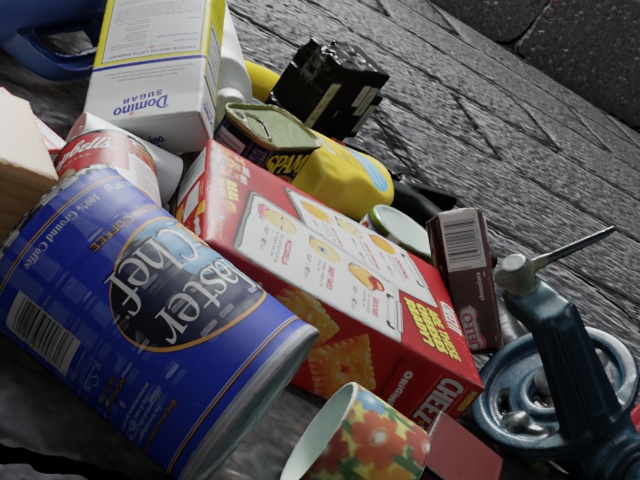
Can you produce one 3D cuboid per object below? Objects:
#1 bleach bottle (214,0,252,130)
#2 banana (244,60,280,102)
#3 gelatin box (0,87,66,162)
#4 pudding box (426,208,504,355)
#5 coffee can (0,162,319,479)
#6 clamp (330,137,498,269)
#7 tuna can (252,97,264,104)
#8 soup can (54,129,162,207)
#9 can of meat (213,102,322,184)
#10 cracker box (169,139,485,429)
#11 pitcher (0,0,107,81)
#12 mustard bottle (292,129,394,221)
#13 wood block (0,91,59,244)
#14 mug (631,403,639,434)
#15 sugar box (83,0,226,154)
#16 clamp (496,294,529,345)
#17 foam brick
[{"bbox_3d":[-0.105,-0.176,0.972,0.068,0.102,0.251,-7,33,-13],"label":"bleach bottle"},{"bbox_3d":[-0.077,-0.160,1.128,0.197,0.037,0.069,-2,64,-57],"label":"banana"},{"bbox_3d":[-0.215,-0.066,0.691,0.073,0.030,0.089,39,21,13],"label":"gelatin box"},{"bbox_3d":[0.114,0.034,0.856,0.039,0.113,0.090,-7,-3,-2],"label":"pudding box"},{"bbox_3d":[-0.086,0.043,0.541,0.140,0.103,0.102,38,20,8],"label":"coffee can"},{"bbox_3d":[0.092,-0.043,1.126,0.209,0.036,0.165,27,17,-29],"label":"clamp"},{"bbox_3d":[-0.064,-0.106,1.022,0.086,0.034,0.086,30,20,-13],"label":"tuna can"},{"bbox_3d":[-0.132,-0.016,0.655,0.068,0.069,0.102,26,22,-24],"label":"soup can"},{"bbox_3d":[-0.057,-0.059,0.849,0.057,0.084,0.102,41,20,16],"label":"can of meat"},{"bbox_3d":[-0.005,0.036,0.739,0.213,0.072,0.164,30,21,-18],"label":"cracker box"},{"bbox_3d":[-0.247,-0.204,0.830,0.149,0.145,0.242,18,22,8],"label":"pitcher"},{"bbox_3d":[0.017,-0.058,0.991,0.096,0.058,0.191,45,15,29],"label":"mustard bottle"},{"bbox_3d":[-0.244,-0.047,0.509,0.205,0.090,0.091,20,24,-37],"label":"wood block"},{"bbox_3d":[0.283,0.182,0.856,0.117,0.082,0.093,32,20,-9],"label":"mug"},{"bbox_3d":[-0.126,-0.139,0.834,0.048,0.093,0.176,74,13,-51],"label":"sugar box"},{"bbox_3d":[0.173,0.082,0.969,0.120,0.039,0.171,25,22,-24],"label":"clamp"},{"bbox_3d":[0.070,0.147,0.631,0.051,0.053,0.078,38,19,6],"label":"foam brick"}]
